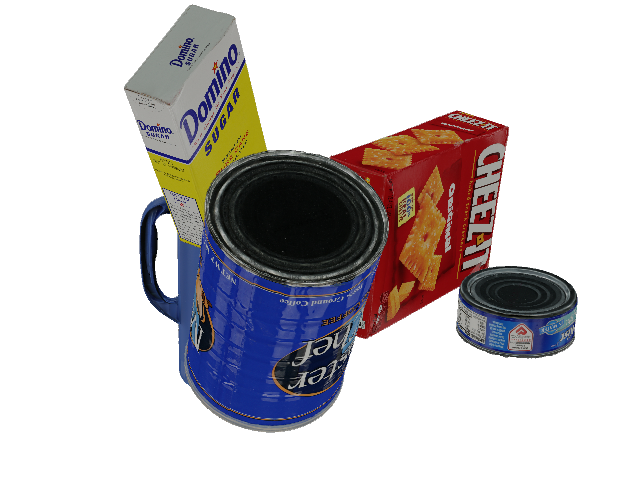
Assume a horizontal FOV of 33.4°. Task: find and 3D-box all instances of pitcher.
[{"bbox_3d":[-0.119,0.054,1.255,0.149,0.243,0.144,20,25,33],"label":"pitcher"}]

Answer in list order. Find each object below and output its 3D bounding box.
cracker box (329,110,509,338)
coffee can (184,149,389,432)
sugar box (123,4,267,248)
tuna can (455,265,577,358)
[{"bbox_3d":[0.091,-0.020,1.015,0.072,0.164,0.213,23,30,34],"label":"cracker box"},{"bbox_3d":[-0.024,0.032,0.630,0.102,0.103,0.140,0,-43,-13],"label":"coffee can"},{"bbox_3d":[-0.086,-0.079,0.806,0.048,0.093,0.176,20,-30,19],"label":"sugar box"},{"bbox_3d":[0.142,0.050,0.771,0.086,0.034,0.086,0,23,0],"label":"tuna can"}]
